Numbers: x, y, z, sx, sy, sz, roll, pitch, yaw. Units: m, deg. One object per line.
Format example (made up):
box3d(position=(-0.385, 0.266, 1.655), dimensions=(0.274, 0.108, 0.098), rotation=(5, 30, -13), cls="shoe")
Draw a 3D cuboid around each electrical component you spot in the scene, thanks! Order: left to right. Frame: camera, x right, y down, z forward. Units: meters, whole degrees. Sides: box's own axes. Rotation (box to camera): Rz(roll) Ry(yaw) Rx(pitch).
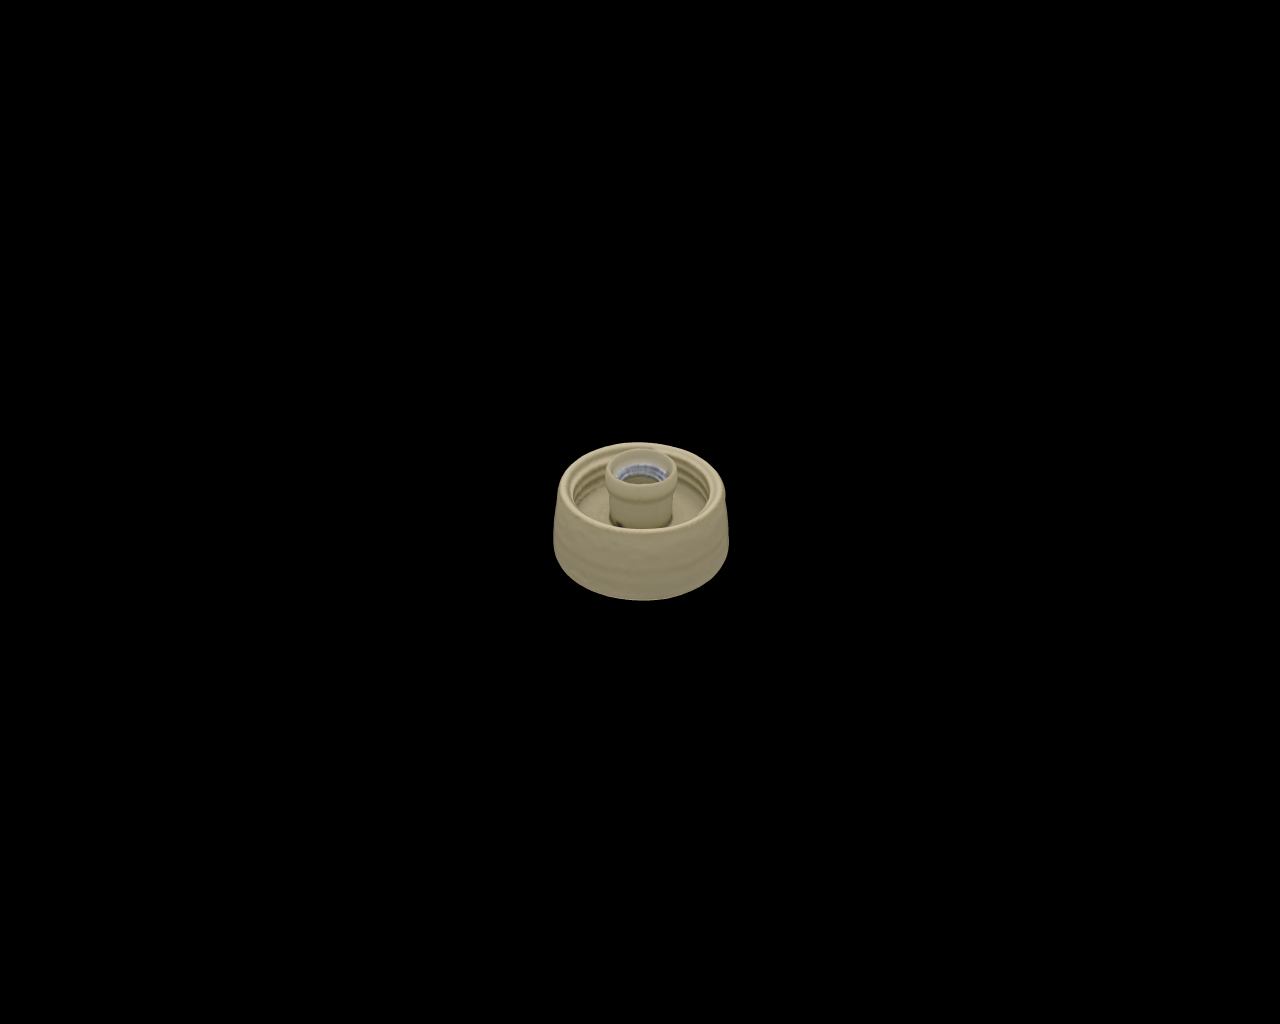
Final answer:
box3d(position=(0.001, -0.003, 0.650), dimensions=(0.108, 0.060, 0.108), rotation=(0, 35, 0), cls="electrical component")
